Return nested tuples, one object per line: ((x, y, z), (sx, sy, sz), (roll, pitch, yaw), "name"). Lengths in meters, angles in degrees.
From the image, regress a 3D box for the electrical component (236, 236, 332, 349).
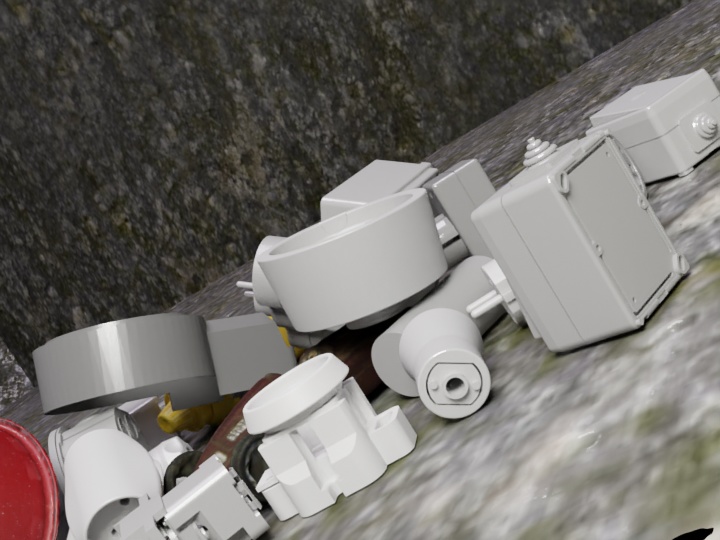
((-0.058, 0.018, 0.824), (0.074, 0.052, 0.138), (7, -23, 17), "electrical component")

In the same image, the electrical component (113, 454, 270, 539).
((-0.080, 0.123, 0.514), (0.064, 0.042, 0.081), (-38, 8, -11), "electrical component")

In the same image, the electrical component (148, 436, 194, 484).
((-0.126, 0.135, 0.659), (0.062, 0.043, 0.043), (-34, 6, -2), "electrical component")

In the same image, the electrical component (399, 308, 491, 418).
((0.043, 0.048, 0.534), (0.044, 0.044, 0.065), (-31, 11, 5), "electrical component")

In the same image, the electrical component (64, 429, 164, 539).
((-0.143, 0.142, 0.604), (0.044, 0.079, 0.077), (10, 15, -26), "electrical component")

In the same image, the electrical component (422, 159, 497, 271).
((0.069, -0.025, 0.771), (0.076, 0.083, 0.047), (-32, 6, -2), "electrical component")

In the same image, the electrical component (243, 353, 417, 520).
((-0.021, 0.078, 0.526), (0.078, 0.057, 0.058), (-30, 6, 13), "electrical component")

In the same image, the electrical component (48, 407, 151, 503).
((-0.167, 0.133, 0.710), (0.051, 0.080, 0.080), (-27, 6, -2), "electrical component")

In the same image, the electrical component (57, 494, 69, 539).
((-0.260, 0.186, 0.694), (0.150, 0.089, 0.061), (-31, 6, 9), "electrical component")

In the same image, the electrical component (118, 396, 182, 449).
((-0.198, 0.146, 0.889), (0.100, 0.048, 0.100), (-34, 7, -16), "electrical component")

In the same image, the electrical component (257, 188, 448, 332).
((0.000, 0.000, 0.638), (0.108, 0.060, 0.108), (-22, 9, 4), "electrical component")

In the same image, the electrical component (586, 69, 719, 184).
((0.215, -0.102, 0.762), (0.062, 0.061, 0.096), (-34, 7, -21), "electrical component")

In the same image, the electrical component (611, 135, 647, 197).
((0.161, -0.060, 0.737), (0.047, 0.055, 0.055), (-33, 5, 28), "electrical component")

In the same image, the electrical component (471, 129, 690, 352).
((0.099, -0.018, 0.512), (0.061, 0.096, 0.062), (-25, 9, 46), "electrical component")

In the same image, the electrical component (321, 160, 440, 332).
((0.017, -0.017, 0.813), (0.056, 0.108, 0.109), (8, 24, 22), "electrical component")

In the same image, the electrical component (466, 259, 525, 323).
((0.093, 0.004, 0.597), (0.076, 0.047, 0.083), (-32, 6, 1), "electrical component")
